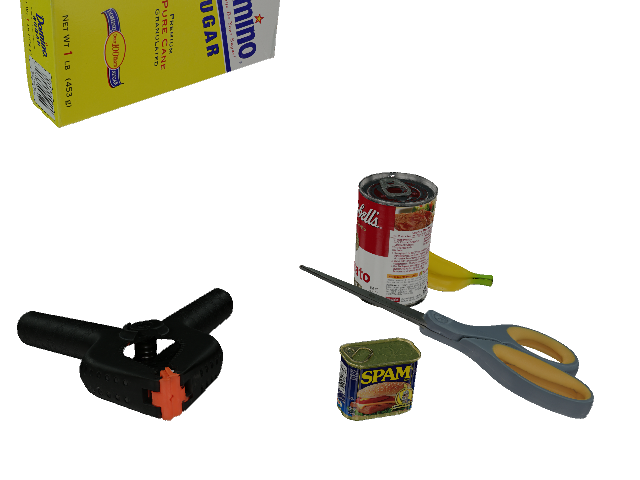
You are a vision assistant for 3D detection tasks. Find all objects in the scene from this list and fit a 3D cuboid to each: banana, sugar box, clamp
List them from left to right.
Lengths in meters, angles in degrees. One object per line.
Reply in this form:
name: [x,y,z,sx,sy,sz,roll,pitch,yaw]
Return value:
clamp: [-0.114,0.073,0.747,0.164,0.036,0.210,-9,14,-23]
sugar box: [-0.104,-0.144,0.690,0.175,0.093,0.048,-24,48,-32]
banana: [0.106,0.013,1.188,0.069,0.037,0.198,2,24,-32]

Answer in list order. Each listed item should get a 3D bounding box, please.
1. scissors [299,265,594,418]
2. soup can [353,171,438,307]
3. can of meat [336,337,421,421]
scissors: [0.089,0.055,0.703,0.202,0.016,0.096,29,22,18]
soup can: [0.065,0.000,0.930,0.068,0.102,0.068,2,26,-1]
can of meat: [0.072,0.178,1.363,0.102,0.084,0.057,-5,26,-21]
